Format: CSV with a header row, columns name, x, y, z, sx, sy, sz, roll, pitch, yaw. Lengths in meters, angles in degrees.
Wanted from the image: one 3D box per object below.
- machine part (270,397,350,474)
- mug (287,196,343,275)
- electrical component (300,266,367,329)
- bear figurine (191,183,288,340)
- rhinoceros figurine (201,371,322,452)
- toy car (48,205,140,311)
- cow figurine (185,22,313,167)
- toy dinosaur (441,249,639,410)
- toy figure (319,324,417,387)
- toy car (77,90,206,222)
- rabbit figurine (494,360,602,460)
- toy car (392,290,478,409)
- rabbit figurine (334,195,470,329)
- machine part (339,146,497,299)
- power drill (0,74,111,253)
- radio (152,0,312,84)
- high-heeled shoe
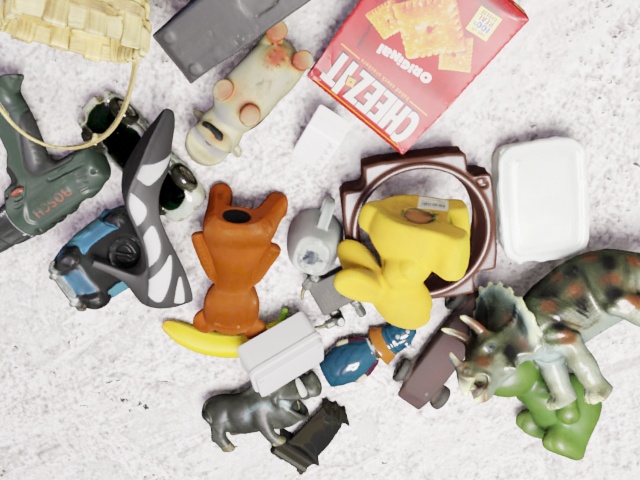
name,x,y,z,sx,sy,sz,roll,pitch,yaw
machine part,-0.014,0.312,0.860,0.084,0.039,0.139,42,104,-5
mug,-0.002,-0.002,0.733,0.081,0.107,0.109,25,107,-7
electrical component,0.016,0.083,0.789,0.078,0.045,0.102,-21,104,8
bear figurine,-0.114,0.038,0.759,0.120,0.132,0.195,7,124,1
rhinoceros figurine,-0.086,0.254,0.831,0.190,0.073,0.112,-18,94,8
toy car,-0.299,0.025,0.746,0.103,0.162,0.109,-3,124,47
cow figurine,-0.101,-0.177,0.690,0.085,0.127,0.195,41,88,-11
toy dinosaur,0.347,0.086,0.695,0.405,0.131,0.192,-33,78,-1
toy figure,0.074,0.165,0.806,0.154,0.058,0.064,-29,109,4
toy car,-0.243,-0.112,0.735,0.073,0.056,0.201,-39,100,15
rabbit figurine,0.318,0.211,0.780,0.170,0.121,0.159,30,98,-7
toy car,0.190,0.162,0.803,0.089,0.053,0.202,33,100,-3
rabbit figurine,0.099,0.040,0.656,0.162,0.122,0.173,1,125,4
machine part,0.133,-0.020,0.736,0.201,0.087,0.201,-7,104,4
power drill,-0.422,-0.104,0.729,0.232,0.086,0.207,-24,100,6
radio,-0.076,-0.277,0.605,0.230,0.131,0.073,-25,121,29
high-heeled shoe,-0.192,-0.031,0.698,0.145,0.086,0.248,23,94,-32
